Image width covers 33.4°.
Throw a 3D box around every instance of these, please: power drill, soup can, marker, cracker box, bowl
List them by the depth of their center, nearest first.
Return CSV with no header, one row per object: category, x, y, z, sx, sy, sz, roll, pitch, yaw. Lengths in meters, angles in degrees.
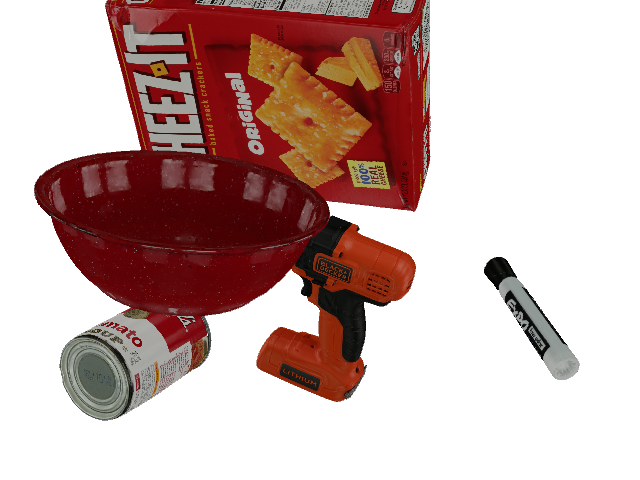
bowl,-0.078,-0.001,0.596,0.162,0.055,0.162,7,20,-3
marker,0.140,0.049,0.725,0.020,0.020,0.121,0,33,-18
cracker box,-0.031,-0.110,0.763,0.214,0.164,0.072,7,47,13
soup can,-0.140,0.086,0.809,0.069,0.068,0.102,0,16,30
power drill,-0.013,0.055,1.009,0.184,0.188,0.057,23,42,14
